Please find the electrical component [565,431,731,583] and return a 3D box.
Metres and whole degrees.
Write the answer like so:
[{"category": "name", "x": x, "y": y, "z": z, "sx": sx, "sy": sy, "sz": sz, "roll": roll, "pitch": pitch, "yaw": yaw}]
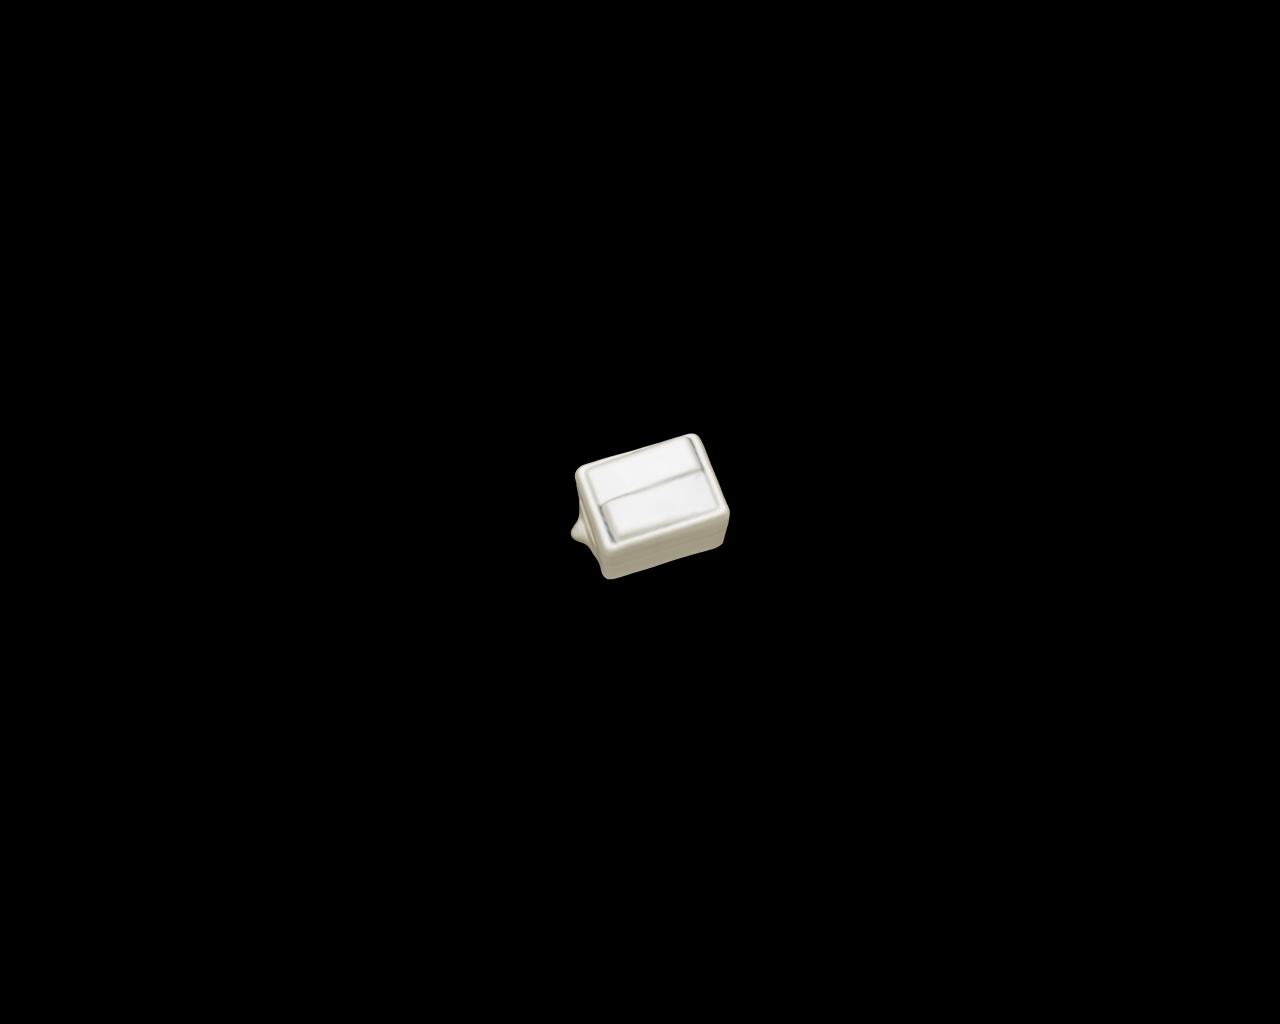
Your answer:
[{"category": "electrical component", "x": 0.001, "y": -0.003, "z": 0.650, "sx": 0.096, "sy": 0.062, "sz": 0.061, "roll": -17, "pitch": -22, "yaw": -7}]
